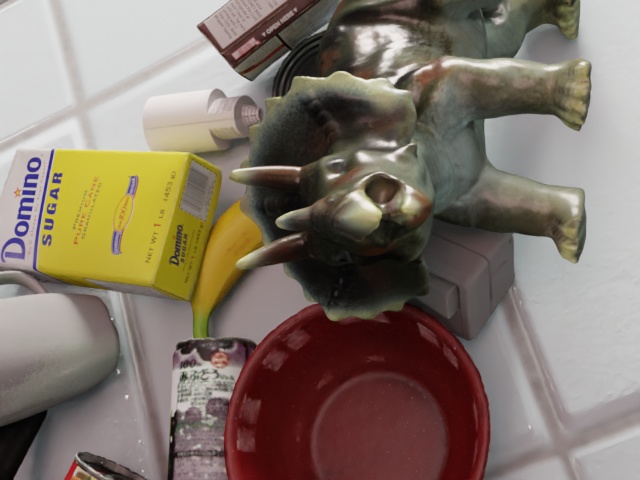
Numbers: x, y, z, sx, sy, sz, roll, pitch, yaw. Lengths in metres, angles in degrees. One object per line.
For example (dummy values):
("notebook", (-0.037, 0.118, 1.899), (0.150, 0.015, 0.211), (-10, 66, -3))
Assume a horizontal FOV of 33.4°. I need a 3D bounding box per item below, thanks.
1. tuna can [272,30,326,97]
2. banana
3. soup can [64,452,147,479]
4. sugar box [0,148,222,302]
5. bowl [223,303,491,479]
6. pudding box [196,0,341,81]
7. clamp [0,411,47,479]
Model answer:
("tuna can", (0.013, -0.098, 0.724), (0.086, 0.033, 0.086), (-7, 70, 20))
("banana", (-0.018, -0.012, 0.708), (0.198, 0.037, 0.069), (-37, 80, 8))
("soup can", (-0.146, 0.194, 0.669), (0.069, 0.068, 0.102), (25, 84, 27))
("sugar box", (-0.154, -0.014, 0.737), (0.177, 0.048, 0.093), (5, 74, 34))
("bowl", (0.027, 0.117, 0.632), (0.162, 0.055, 0.162), (-7, 70, 20))
("pudding box", (-0.028, -0.150, 0.715), (0.090, 0.113, 0.039), (-37, 93, 6))
("clamp", (-0.237, 0.172, 0.683), (0.120, 0.039, 0.171), (-20, 35, 5))
